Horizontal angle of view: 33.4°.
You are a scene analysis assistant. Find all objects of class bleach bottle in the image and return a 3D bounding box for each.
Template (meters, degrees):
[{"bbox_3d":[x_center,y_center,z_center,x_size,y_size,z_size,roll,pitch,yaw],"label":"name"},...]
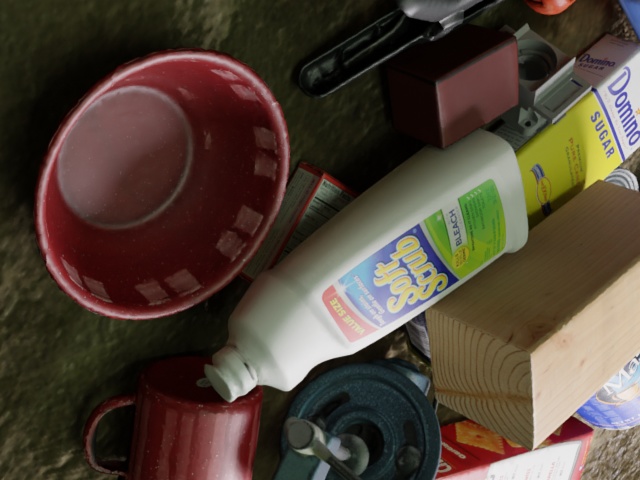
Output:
[{"bbox_3d":[0.031,0.026,0.700,0.250,0.068,0.102,-37,132,-26],"label":"bleach bottle"}]

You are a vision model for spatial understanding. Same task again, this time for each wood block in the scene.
[{"bbox_3d":[0.182,0.048,0.780,0.205,0.091,0.090,-33,130,-32],"label":"wood block"}]

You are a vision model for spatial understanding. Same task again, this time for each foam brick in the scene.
[{"bbox_3d":[0.090,-0.107,0.726,0.078,0.053,0.051,-31,128,-26],"label":"foam brick"}]

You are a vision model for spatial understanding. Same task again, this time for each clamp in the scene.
[{"bbox_3d":[0.072,-0.148,0.667,0.171,0.120,0.039,-33,94,-28],"label":"clamp"}]

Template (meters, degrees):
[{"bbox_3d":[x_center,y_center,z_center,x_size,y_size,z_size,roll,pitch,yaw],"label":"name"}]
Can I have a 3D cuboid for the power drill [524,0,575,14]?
[{"bbox_3d":[0.186,-0.273,0.720,0.184,0.057,0.187,-47,135,-11],"label":"power drill"}]

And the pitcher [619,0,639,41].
[{"bbox_3d":[0.327,-0.154,0.850,0.242,0.149,0.145,39,84,-42],"label":"pitcher"}]

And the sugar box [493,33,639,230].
[{"bbox_3d":[0.192,-0.075,0.844,0.176,0.048,0.093,-39,134,-16],"label":"sugar box"}]

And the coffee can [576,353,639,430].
[{"bbox_3d":[0.239,0.097,0.939,0.103,0.103,0.140,-54,136,-3],"label":"coffee can"}]

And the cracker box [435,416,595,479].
[{"bbox_3d":[0.136,0.243,0.955,0.213,0.072,0.164,-5,115,-38],"label":"cracker box"}]

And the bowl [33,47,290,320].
[{"bbox_3d":[-0.097,-0.037,0.607,0.161,0.055,0.162,-20,125,-32],"label":"bowl"}]

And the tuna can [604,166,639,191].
[{"bbox_3d":[0.232,-0.027,0.913,0.086,0.034,0.086,-20,125,-32],"label":"tuna can"}]

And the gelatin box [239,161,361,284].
[{"bbox_3d":[-0.005,0.001,0.727,0.073,0.030,0.089,29,90,-45],"label":"gelatin box"}]

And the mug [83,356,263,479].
[{"bbox_3d":[-0.093,0.125,0.687,0.117,0.093,0.081,5,107,-13],"label":"mug"}]

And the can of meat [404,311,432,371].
[{"bbox_3d":[0.106,0.038,0.818,0.102,0.058,0.084,-35,134,-15],"label":"can of meat"}]
